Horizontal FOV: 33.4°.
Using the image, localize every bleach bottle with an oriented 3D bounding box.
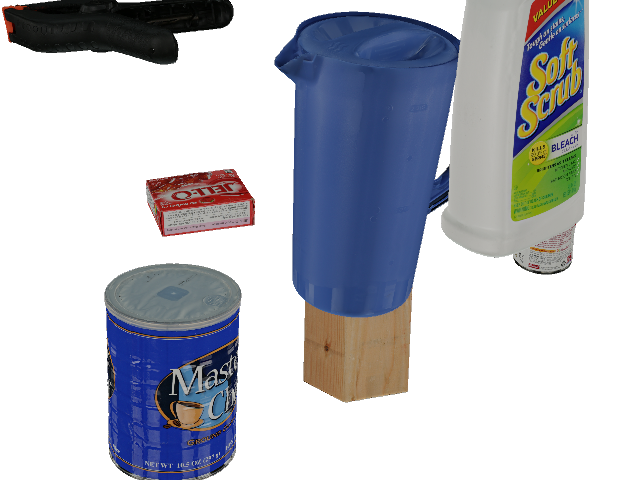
[{"bbox_3d":[0.128,-0.120,0.690,0.102,0.251,0.068,-21,32,-28],"label":"bleach bottle"}]

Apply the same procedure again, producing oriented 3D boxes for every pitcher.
[{"bbox_3d":[0.047,-0.062,0.900,0.149,0.243,0.144,17,32,20],"label":"pitcher"}]

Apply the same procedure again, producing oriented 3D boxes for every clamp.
[{"bbox_3d":[-0.152,-0.163,0.799,0.172,0.039,0.120,11,23,23],"label":"clamp"}]

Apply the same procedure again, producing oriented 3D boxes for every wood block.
[{"bbox_3d":[0.041,0.063,1.188,0.090,0.206,0.091,-5,12,-32],"label":"wood block"}]

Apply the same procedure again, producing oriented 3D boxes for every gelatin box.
[{"bbox_3d":[-0.112,-0.037,0.993,0.089,0.030,0.073,-9,28,-16],"label":"gelatin box"}]

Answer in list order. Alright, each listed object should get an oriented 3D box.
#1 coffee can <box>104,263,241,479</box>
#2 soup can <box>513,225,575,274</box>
[{"bbox_3d":[-0.115,0.102,0.831,0.103,0.140,0.103,3,23,-1],"label":"coffee can"},{"bbox_3d":[0.250,-0.022,1.177,0.068,0.102,0.068,-1,33,1],"label":"soup can"}]
